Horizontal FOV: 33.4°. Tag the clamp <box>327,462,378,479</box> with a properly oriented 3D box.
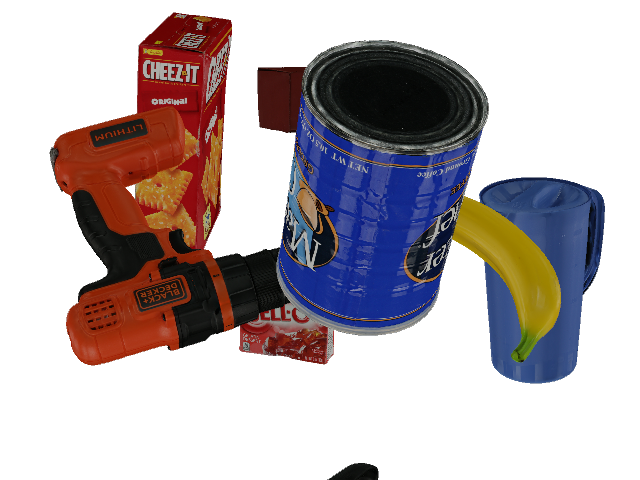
[{"bbox_3d":[-0.046,0.198,0.634,0.210,0.036,0.164,-4,28,1],"label":"clamp"}]

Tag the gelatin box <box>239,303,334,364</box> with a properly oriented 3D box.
[{"bbox_3d":[-0.032,0.072,0.999,0.089,0.073,0.030,7,17,17],"label":"gelatin box"}]

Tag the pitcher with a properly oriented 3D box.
[{"bbox_3d":[0.276,0.047,1.333,0.149,0.243,0.145,2,22,15],"label":"pitcher"}]

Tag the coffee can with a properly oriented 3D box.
[{"bbox_3d":[0.032,-0.029,0.619,0.102,0.140,0.103,5,43,-5],"label":"coffee can"}]

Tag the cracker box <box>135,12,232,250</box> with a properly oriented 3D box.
[{"bbox_3d":[-0.136,-0.106,1.072,0.072,0.214,0.164,7,23,1],"label":"cracker box"}]

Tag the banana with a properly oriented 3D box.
[{"bbox_3d":[0.133,0.010,0.841,0.069,0.037,0.198,-17,44,-17],"label":"banana"}]

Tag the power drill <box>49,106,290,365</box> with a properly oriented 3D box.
[{"bbox_3d":[-0.110,-0.011,0.782,0.184,0.188,0.057,-16,-33,-15],"label":"power drill"}]

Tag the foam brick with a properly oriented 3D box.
[{"bbox_3d":[-0.008,-0.120,0.904,0.078,0.051,0.053,-6,15,-32],"label":"foam brick"}]
